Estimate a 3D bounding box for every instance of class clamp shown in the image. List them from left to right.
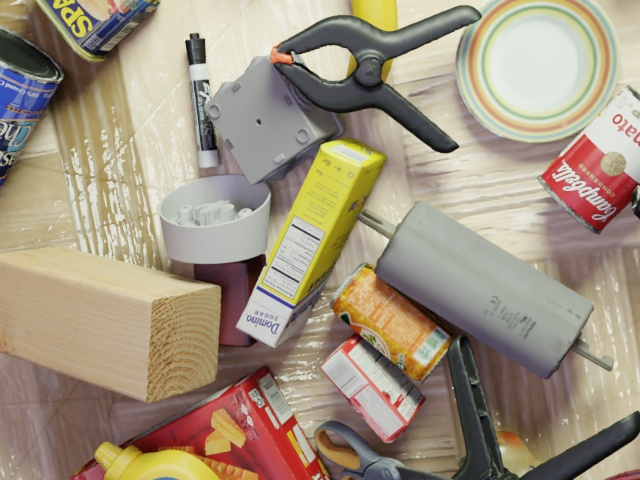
[{"bbox_3d":[0.045,-0.130,0.870,0.171,0.039,0.120,0,99,3],"label":"clamp"},{"bbox_3d":[0.155,0.195,0.842,0.165,0.036,0.210,15,95,33],"label":"clamp"}]

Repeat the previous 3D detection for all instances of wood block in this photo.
[{"bbox_3d":[-0.196,0.070,0.957,0.206,0.090,0.091,11,103,34],"label":"wood block"}]

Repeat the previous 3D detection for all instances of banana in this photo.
[{"bbox_3d":[0.031,-0.199,0.900,0.070,0.037,0.198,2,100,17],"label":"banana"}]

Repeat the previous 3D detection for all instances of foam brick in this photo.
[{"bbox_3d":[-0.080,0.053,0.968,0.051,0.053,0.078,1,98,17],"label":"foam brick"}]

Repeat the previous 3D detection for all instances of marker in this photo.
[{"bbox_3d":[-0.107,-0.126,0.965,0.020,0.020,0.121,-4,98,18],"label":"marker"}]

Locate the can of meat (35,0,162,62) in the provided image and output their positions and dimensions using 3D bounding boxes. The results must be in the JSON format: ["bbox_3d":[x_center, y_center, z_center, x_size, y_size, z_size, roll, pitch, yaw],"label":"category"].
[{"bbox_3d":[-0.203,-0.226,0.960,0.084,0.057,0.102,-38,87,16],"label":"can of meat"}]

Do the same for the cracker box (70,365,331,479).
[{"bbox_3d":[-0.104,0.240,0.996,0.214,0.072,0.164,-30,88,20],"label":"cracker box"}]

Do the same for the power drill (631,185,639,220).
[{"bbox_3d":[0.312,0.052,0.827,0.184,0.057,0.188,14,106,1],"label":"power drill"}]

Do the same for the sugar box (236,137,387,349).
[{"bbox_3d":[-0.006,0.001,0.915,0.048,0.093,0.176,26,106,12],"label":"sugar box"}]

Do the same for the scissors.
[{"bbox_3d":[0.062,0.212,0.912,0.202,0.016,0.096,17,128,51],"label":"scissors"}]

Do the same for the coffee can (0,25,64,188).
[{"bbox_3d":[-0.315,-0.118,0.987,0.103,0.102,0.140,37,107,8],"label":"coffee can"}]

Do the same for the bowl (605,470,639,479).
[{"bbox_3d":[0.280,0.277,0.891,0.162,0.055,0.162,3,100,16],"label":"bowl"}]

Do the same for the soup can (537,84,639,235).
[{"bbox_3d":[0.232,-0.063,0.843,0.068,0.068,0.102,44,107,6],"label":"soup can"}]

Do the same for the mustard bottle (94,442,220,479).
[{"bbox_3d":[-0.119,0.241,0.931,0.192,0.058,0.096,36,112,10],"label":"mustard bottle"}]

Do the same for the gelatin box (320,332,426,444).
[{"bbox_3d":[0.047,0.126,0.929,0.030,0.073,0.089,-43,86,19],"label":"gelatin box"}]
